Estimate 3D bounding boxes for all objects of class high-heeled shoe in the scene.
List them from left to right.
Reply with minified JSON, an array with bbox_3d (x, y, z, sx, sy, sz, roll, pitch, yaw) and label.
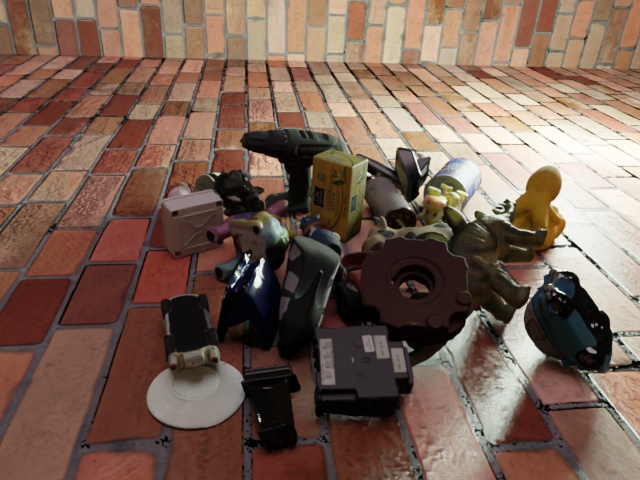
[{"bbox_3d":[-0.030,0.084,0.883,0.086,0.145,0.249,21,13,-8],"label":"high-heeled shoe"}]

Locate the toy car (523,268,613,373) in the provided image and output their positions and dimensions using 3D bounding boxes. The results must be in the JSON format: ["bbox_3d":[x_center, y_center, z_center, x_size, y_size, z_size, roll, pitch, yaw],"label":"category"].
[{"bbox_3d":[0.366,0.128,0.816,0.103,0.161,0.109,-31,13,43],"label":"toy car"}]

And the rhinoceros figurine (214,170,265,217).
[{"bbox_3d":[-0.166,-0.088,1.111,0.112,0.190,0.073,27,77,15],"label":"rhinoceros figurine"}]

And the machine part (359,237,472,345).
[{"bbox_3d":[0.141,0.072,0.808,0.179,0.056,0.179,-3,52,4],"label":"machine part"}]

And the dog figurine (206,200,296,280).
[{"bbox_3d":[-0.098,-0.014,1.016,0.192,0.108,0.219,-8,14,36],"label":"dog figurine"}]

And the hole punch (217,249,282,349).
[{"bbox_3d":[-0.102,0.095,0.836,0.092,0.115,0.142,15,31,5],"label":"hole punch"}]

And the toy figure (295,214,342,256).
[{"bbox_3d":[-0.004,-0.004,1.074,0.064,0.057,0.155,-1,24,-20],"label":"toy figure"}]

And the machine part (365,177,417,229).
[{"bbox_3d":[0.152,-0.075,1.193,0.079,0.079,0.243,-3,31,-10],"label":"machine part"}]

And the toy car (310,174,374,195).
[{"bbox_3d":[0.047,-0.141,1.330,0.202,0.053,0.089,-18,39,-35],"label":"toy car"}]

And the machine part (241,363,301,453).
[{"bbox_3d":[-0.061,0.211,0.703,0.084,0.039,0.139,3,27,-12],"label":"machine part"}]

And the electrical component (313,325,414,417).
[{"bbox_3d":[0.057,0.177,0.728,0.134,0.058,0.115,1,48,-3],"label":"electrical component"}]

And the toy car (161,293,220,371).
[{"bbox_3d":[-0.194,0.133,0.794,0.073,0.056,0.202,-7,22,-16],"label":"toy car"}]

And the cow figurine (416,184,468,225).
[{"bbox_3d":[0.250,-0.061,1.135,0.068,0.098,0.167,27,24,25],"label":"cow figurine"}]

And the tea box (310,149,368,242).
[{"bbox_3d":[0.037,-0.093,1.120,0.098,0.169,0.068,20,34,30],"label":"tea box"}]

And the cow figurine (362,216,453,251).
[{"bbox_3d":[0.175,0.007,1.044,0.195,0.085,0.127,-8,37,-14],"label":"cow figurine"}]

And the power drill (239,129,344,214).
[{"bbox_3d":[-0.071,-0.151,1.168,0.232,0.207,0.086,-8,42,-23],"label":"power drill"}]

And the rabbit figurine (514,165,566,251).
[{"bbox_3d":[0.444,-0.070,1.117,0.122,0.173,0.162,28,33,31],"label":"rabbit figurine"}]

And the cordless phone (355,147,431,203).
[{"bbox_3d":[0.163,-0.177,1.273,0.184,0.146,0.088,29,78,15],"label":"cordless phone"}]

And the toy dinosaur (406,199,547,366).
[{"bbox_3d":[0.246,0.060,0.901,0.199,0.105,0.471,24,49,16],"label":"toy dinosaur"}]

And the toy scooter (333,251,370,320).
[{"bbox_3d":[0.077,0.069,0.934,0.135,0.075,0.184,-9,27,-19],"label":"toy scooter"}]
